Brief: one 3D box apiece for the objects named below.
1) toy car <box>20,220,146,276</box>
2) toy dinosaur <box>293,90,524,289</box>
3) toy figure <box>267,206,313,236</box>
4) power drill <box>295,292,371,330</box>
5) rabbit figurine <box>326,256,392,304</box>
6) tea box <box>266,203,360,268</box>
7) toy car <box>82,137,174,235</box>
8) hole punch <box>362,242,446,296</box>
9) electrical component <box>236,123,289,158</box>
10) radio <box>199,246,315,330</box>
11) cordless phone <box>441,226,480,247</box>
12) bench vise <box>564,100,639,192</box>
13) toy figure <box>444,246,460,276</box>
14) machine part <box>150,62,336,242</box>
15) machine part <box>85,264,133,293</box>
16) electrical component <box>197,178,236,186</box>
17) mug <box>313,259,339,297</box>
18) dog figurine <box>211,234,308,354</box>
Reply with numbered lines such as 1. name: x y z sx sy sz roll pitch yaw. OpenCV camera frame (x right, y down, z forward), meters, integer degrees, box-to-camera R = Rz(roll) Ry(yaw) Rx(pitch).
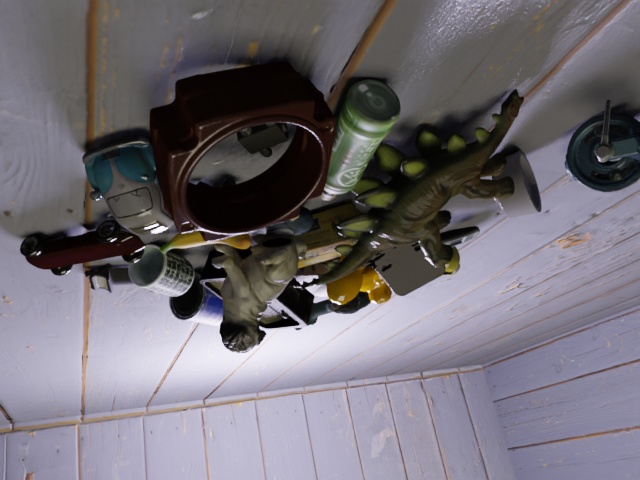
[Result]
1. toy car: -0.384 0.010 0.877 0.202 0.053 0.089 -12 147 11
2. toy dinosaur: 0.134 -0.048 0.846 0.198 0.105 0.471 25 123 -21
3. toy figure: -0.085 -0.041 0.890 0.154 0.058 0.064 6 142 -33
4. power drill: 0.021 0.164 1.351 0.207 0.086 0.232 -28 171 31
5. rabbit figurine: 0.077 0.067 1.077 0.173 0.122 0.162 -26 134 -53
6. tea box: -0.002 -0.003 0.994 0.170 0.068 0.098 -17 163 10
7. toy car: -0.239 -0.059 0.720 0.109 0.103 0.161 -13 155 6
8. hole punch: 0.158 0.022 0.998 0.142 0.092 0.115 -29 117 21
9. electrical component: -0.073 -0.140 0.708 0.063 0.021 0.094 -17 156 13
10. radio: -0.118 0.102 1.080 0.131 0.073 0.229 -8 145 32
11. cordless phone: 0.238 0.014 1.141 0.184 0.089 0.146 -14 157 -5
12. bench vise: 0.474 -0.140 0.808 0.224 0.128 0.240 -4 -175 38
13. toy figure: 0.238 0.061 1.241 0.180 0.082 0.089 -18 171 32
14. machine part: -0.089 -0.097 0.637 0.201 0.087 0.201 -16 145 -21
15. machine part: -0.380 0.074 1.051 0.139 0.039 0.084 -3 148 -14
16. electrical component: -0.161 -0.051 0.823 0.078 0.045 0.102 27 128 1
17. mug: 0.029 0.091 1.239 0.109 0.081 0.107 -11 171 -33
18. dog figurine: -0.098 0.096 0.927 0.172 0.190 0.121 -6 -160 6
